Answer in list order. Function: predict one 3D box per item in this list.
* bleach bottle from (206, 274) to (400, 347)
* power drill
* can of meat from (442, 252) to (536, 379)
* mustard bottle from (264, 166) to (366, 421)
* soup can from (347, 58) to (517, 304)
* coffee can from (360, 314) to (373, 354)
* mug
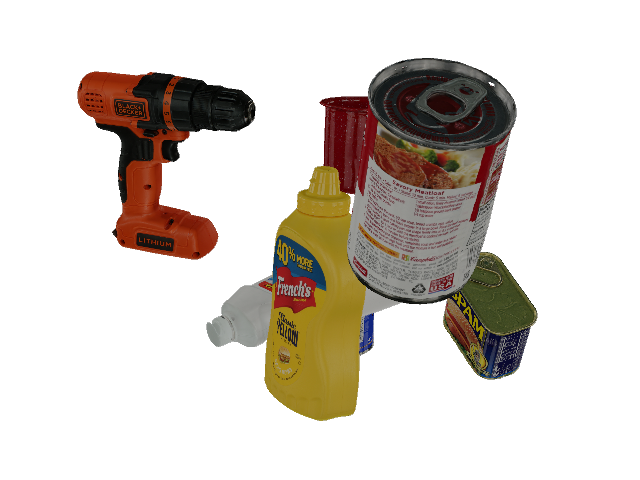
[{"bbox_3d":[-0.009,0.065,1.206,0.250,0.068,0.103,-21,37,-28],"label":"bleach bottle"},{"bbox_3d":[-0.147,-0.076,1.067,0.185,0.188,0.057,10,31,20],"label":"power drill"},{"bbox_3d":[0.166,0.077,1.070,0.057,0.102,0.084,-17,-39,-17],"label":"can of meat"},{"bbox_3d":[-0.003,0.037,0.836,0.058,0.192,0.096,-5,19,-30],"label":"mustard bottle"},{"bbox_3d":[0.051,-0.027,0.517,0.068,0.102,0.068,4,43,-4],"label":"soup can"},{"bbox_3d":[0.027,0.082,1.518,0.103,0.140,0.103,0,22,0],"label":"coffee can"},{"bbox_3d":[0.056,-0.089,1.006,0.117,0.081,0.093,2,15,-2],"label":"mug"}]
